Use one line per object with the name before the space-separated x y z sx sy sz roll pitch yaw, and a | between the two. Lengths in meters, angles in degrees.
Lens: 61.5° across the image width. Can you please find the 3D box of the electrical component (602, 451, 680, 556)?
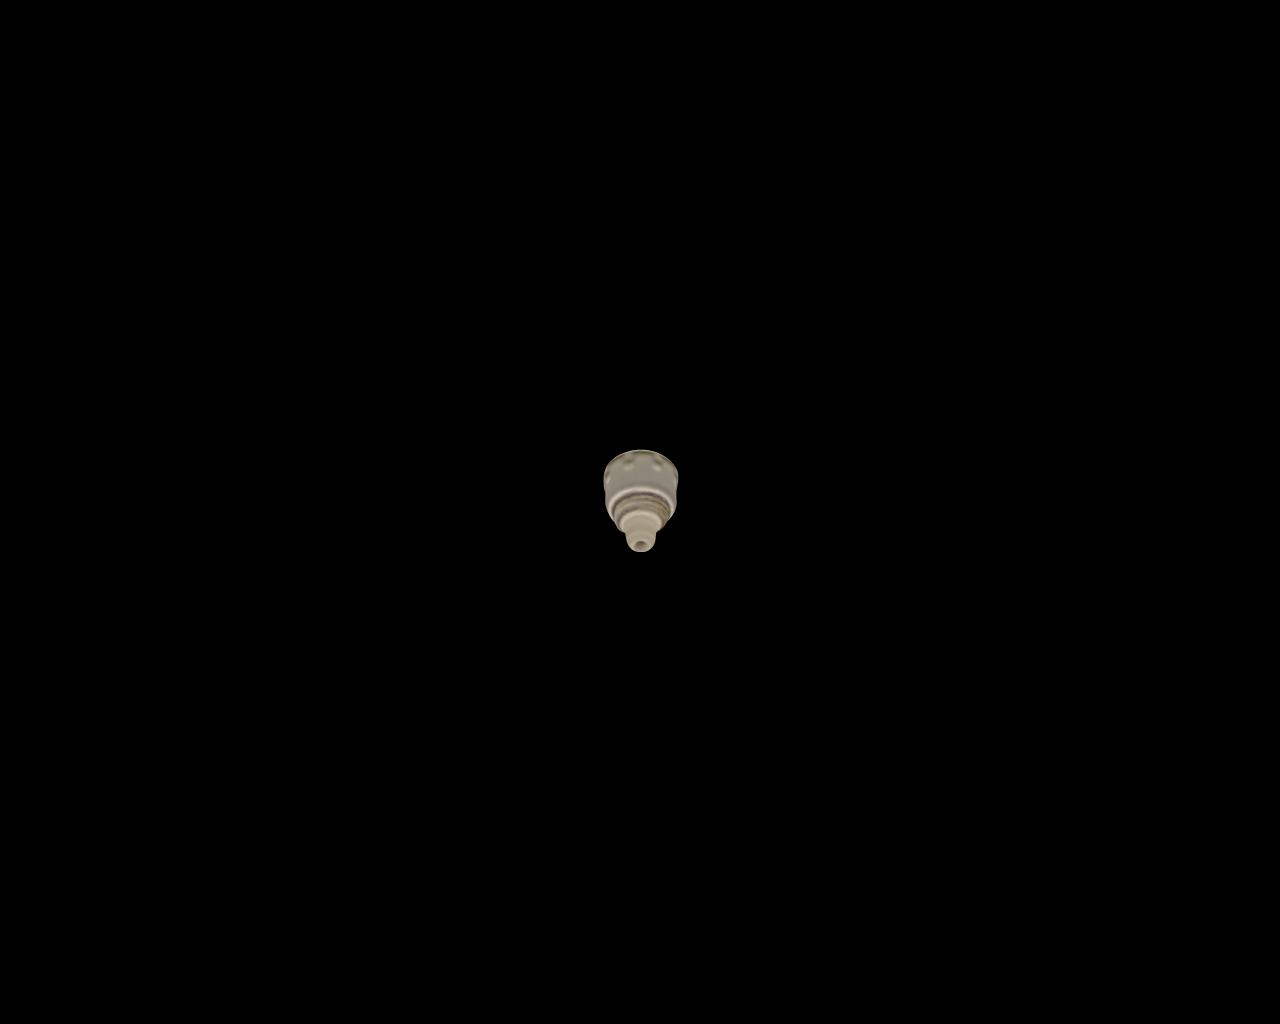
electrical component | 0.001 -0.003 0.650 0.048 0.062 0.048 0 -41 0
